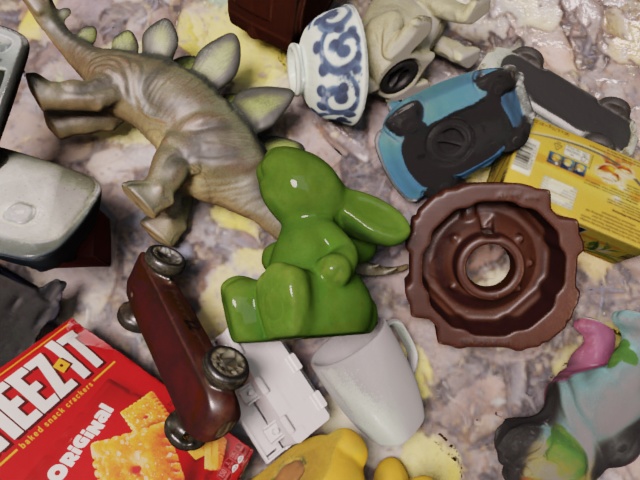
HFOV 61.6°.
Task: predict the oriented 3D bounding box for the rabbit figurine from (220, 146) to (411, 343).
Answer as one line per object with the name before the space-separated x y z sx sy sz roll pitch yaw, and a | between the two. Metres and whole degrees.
rabbit figurine | -0.001 -0.001 0.468 0.159 0.121 0.170 0 78 -24

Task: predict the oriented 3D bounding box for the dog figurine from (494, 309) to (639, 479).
dog figurine | 0.275 0.188 0.512 0.191 0.108 0.219 29 80 -1

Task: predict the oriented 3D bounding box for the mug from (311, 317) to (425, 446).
mug | 0.058 0.134 0.520 0.109 0.081 0.107 -34 99 -44

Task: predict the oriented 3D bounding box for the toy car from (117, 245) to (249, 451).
toy car | -0.125 0.087 0.478 0.053 0.089 0.202 6 31 -42

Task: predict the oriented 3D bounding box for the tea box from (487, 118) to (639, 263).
tea box | 0.275 -0.054 0.587 0.170 0.068 0.098 25 77 0

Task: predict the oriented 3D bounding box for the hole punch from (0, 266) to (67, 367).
hole punch | -0.322 0.075 0.497 0.115 0.092 0.142 38 72 -27

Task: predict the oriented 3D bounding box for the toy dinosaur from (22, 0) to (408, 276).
toy dinosaur | -0.114 -0.094 0.543 0.471 0.105 0.198 46 72 -5

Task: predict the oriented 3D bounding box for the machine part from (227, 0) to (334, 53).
machine part | -0.013 -0.315 0.555 0.087 0.201 0.201 27 75 -1

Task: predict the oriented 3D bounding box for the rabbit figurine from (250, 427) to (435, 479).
rabbit figurine | 0.028 0.261 0.478 0.162 0.122 0.173 -36 96 -22

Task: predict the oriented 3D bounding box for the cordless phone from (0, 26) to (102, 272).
cordless phone | -0.251 -0.078 0.453 0.147 0.089 0.184 17 91 3

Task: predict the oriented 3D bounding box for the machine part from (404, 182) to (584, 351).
machine part | 0.166 0.024 0.533 0.179 0.056 0.179 1 100 5

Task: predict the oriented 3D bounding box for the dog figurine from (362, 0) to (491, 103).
dog figurine | 0.076 -0.266 0.616 0.172 0.121 0.191 -25 66 -15

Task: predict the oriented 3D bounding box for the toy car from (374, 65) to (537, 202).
toy car | 0.133 -0.123 0.567 0.162 0.103 0.109 -30 121 11

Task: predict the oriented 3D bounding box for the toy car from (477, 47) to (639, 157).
toy car | 0.272 -0.153 0.619 0.202 0.056 0.073 31 69 1
